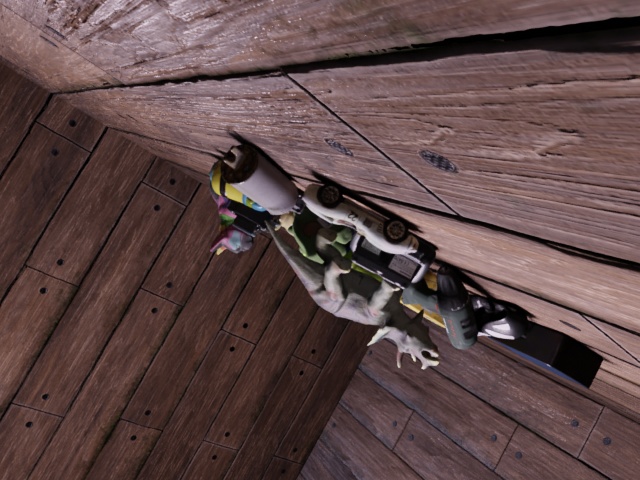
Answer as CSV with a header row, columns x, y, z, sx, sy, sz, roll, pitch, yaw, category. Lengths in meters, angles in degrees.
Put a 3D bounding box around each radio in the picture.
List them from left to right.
x,y,z,sx,sy,sz,roll,pitch,yaw,category
0.480,0.232,1.161,0.131,0.073,0.230,29,178,-15,radio

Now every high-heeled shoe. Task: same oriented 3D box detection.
x,y,z,sx,sy,sz,roll,pitch,yaw,category
0.328,0.150,1.140,0.249,0.086,0.145,18,168,44,high-heeled shoe

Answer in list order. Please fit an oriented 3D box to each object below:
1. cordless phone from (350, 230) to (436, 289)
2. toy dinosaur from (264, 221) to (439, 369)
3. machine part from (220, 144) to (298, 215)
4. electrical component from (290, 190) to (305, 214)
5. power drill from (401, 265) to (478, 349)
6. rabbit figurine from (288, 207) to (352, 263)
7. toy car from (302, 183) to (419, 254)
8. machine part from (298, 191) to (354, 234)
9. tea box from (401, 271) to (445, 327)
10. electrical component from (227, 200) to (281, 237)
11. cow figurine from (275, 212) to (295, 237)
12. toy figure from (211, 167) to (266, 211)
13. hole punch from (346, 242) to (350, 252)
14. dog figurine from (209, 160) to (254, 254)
x,y,z,sx,sy,sz,roll,pitch,yaw,category
0.130,0.015,0.981,0.147,0.088,0.184,28,-172,5,cordless phone
0.061,0.103,1.058,0.405,0.192,0.131,26,-146,8,toy dinosaur
-0.108,-0.106,0.987,0.079,0.079,0.243,28,175,26,machine part
-0.087,-0.104,1.122,0.119,0.047,0.075,29,176,-26,electrical component
0.241,0.110,1.123,0.207,0.086,0.231,24,149,55,power drill
-0.003,-0.004,1.218,0.159,0.121,0.170,37,175,27,rabbit figurine
0.065,-0.031,0.858,0.202,0.056,0.073,29,176,9,toy car
0.023,-0.053,1.050,0.139,0.039,0.084,30,169,31,machine part
0.273,0.141,1.306,0.169,0.098,0.068,34,174,-30,tea box
-0.149,-0.078,1.278,0.115,0.134,0.058,26,176,15,electrical component
-0.063,-0.042,1.499,0.195,0.085,0.127,32,-178,-8,cow figurine
-0.163,-0.115,1.213,0.180,0.089,0.082,31,171,13,toy figure
0.087,0.049,1.285,0.092,0.142,0.116,34,-173,-11,hole punch
-0.234,-0.072,1.368,0.192,0.219,0.108,28,173,4,dog figurine
